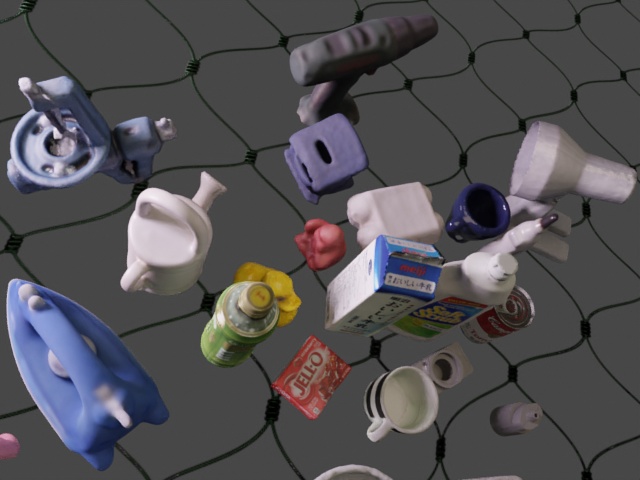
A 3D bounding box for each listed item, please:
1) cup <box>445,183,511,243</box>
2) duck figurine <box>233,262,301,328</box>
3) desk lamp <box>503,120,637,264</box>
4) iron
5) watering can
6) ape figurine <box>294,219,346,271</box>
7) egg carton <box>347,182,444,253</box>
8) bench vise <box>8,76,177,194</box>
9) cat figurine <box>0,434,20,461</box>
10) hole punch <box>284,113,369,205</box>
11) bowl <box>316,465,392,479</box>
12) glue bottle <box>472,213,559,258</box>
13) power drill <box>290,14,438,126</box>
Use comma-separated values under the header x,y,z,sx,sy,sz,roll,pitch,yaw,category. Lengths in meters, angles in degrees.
x,y,z,sx,sy,sz,roll,pitch,yaw,category
0.234,-0.028,0.921,0.118,0.095,0.091,-25,78,-27,cup
-0.068,0.066,0.779,0.104,0.086,0.078,44,61,3,duck figurine
0.379,-0.079,0.926,0.203,0.213,0.118,24,62,-8,desk lamp
-0.283,0.126,0.646,0.119,0.141,0.258,-38,84,-28,iron
-0.183,-0.013,0.711,0.101,0.193,0.173,16,63,-12,watering can
0.008,0.003,0.829,0.076,0.092,0.078,18,63,-11,ape figurine
0.119,-0.031,0.896,0.151,0.069,0.107,-13,73,-24,egg carton
-0.290,-0.146,0.716,0.208,0.219,0.121,-34,82,-28,bench vise
-0.387,0.204,0.589,0.128,0.117,0.067,30,61,-5,cat figurine
0.009,-0.126,0.886,0.101,0.091,0.108,-20,76,-25,hole punch
0.032,0.362,0.693,0.168,0.074,0.167,7,66,-16,bowl
0.309,-0.001,0.891,0.078,0.173,0.037,-19,75,-25,glue bottle
0.051,-0.260,0.891,0.230,0.208,0.075,-20,75,-25,power drill
